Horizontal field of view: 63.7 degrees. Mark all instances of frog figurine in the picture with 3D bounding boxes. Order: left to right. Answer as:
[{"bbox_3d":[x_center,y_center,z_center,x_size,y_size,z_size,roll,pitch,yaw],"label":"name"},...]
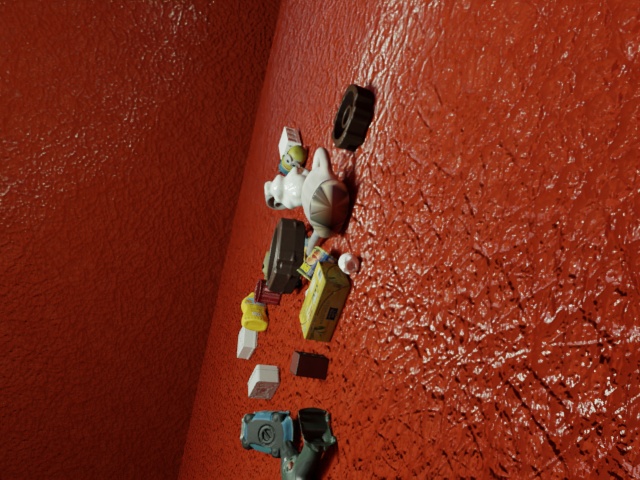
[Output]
[{"bbox_3d":[-0.092,-0.170,1.643,0.124,0.159,0.136,-134,57,-68],"label":"frog figurine"}]

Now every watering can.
[{"bbox_3d":[0.004,-0.070,1.382,0.228,0.104,0.342,-119,31,-67],"label":"watering can"}]
